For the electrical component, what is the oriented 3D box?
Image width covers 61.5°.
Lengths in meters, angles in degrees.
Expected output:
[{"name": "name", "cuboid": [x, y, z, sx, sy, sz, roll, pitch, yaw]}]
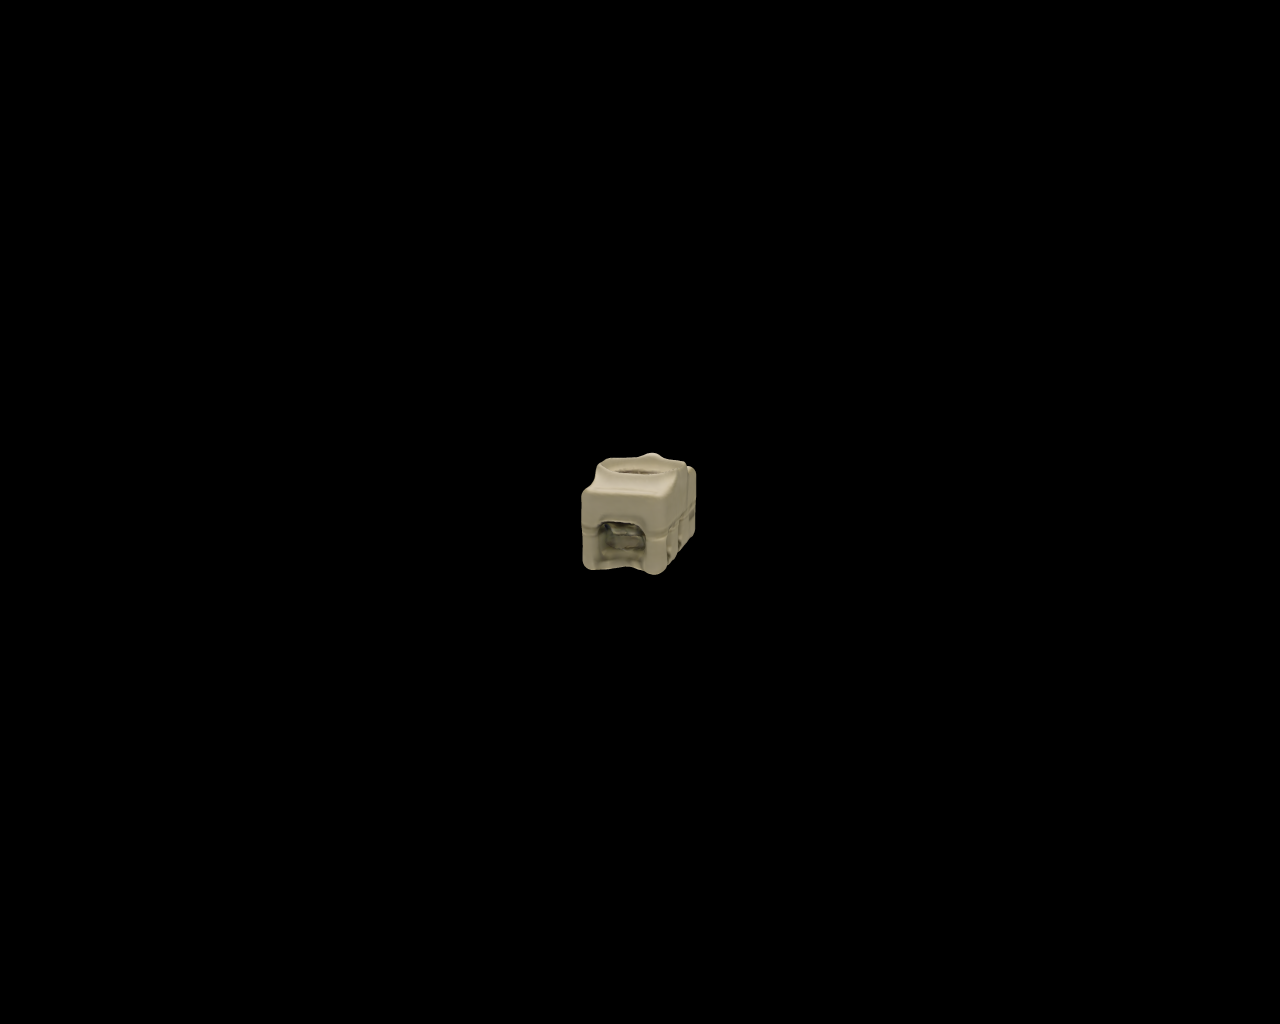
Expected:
[{"name": "electrical component", "cuboid": [0.001, -0.003, 0.650, 0.050, 0.055, 0.090, 4, 15, 15]}]
